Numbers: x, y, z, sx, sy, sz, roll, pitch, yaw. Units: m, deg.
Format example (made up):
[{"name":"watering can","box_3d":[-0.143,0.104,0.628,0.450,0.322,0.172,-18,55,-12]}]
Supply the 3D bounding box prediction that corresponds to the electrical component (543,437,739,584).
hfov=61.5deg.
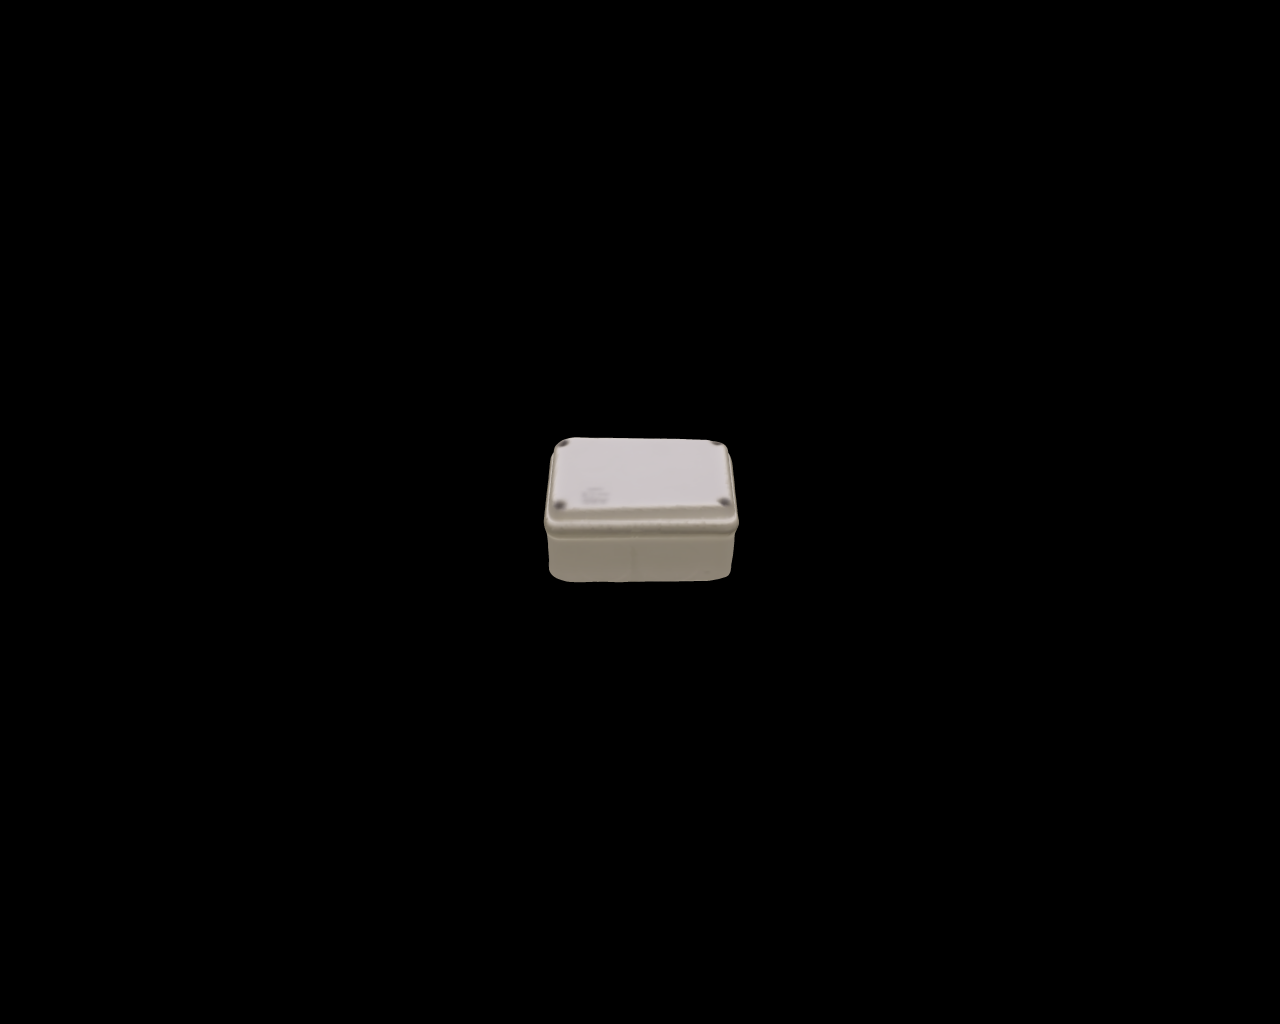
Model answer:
[{"name":"electrical component","box_3d":[0.001,-0.003,0.650,0.113,0.057,0.078,0,39,0]}]
